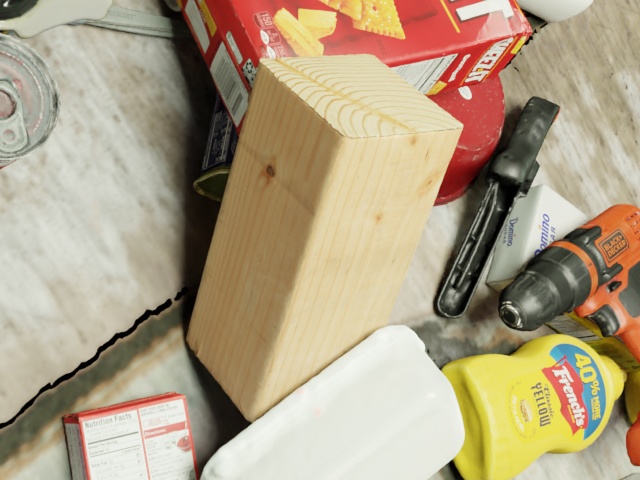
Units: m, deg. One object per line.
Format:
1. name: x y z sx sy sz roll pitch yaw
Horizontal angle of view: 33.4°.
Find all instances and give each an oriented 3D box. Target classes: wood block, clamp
1. wood block: -0.005 0.001 0.652 0.090 0.091 0.206 -9 131 -37
2. clamp: 0.152 -0.056 0.836 0.036 0.165 0.209 25 53 9

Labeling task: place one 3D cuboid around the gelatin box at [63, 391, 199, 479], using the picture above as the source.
1. gelatin box: -0.114 0.144 0.656 0.073 0.030 0.089 -8 86 -36

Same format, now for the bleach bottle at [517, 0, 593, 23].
1. bleach bottle: 0.126 -0.272 0.891 0.250 0.068 0.102 18 70 -30

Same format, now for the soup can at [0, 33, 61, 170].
1. soup can: -0.195 -0.067 0.588 0.068 0.102 0.068 8 77 -35

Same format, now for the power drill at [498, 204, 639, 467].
1. power drill: 0.235 0.079 0.840 0.184 0.057 0.187 -30 92 -37

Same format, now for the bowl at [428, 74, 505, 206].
1. bowl: 0.094 -0.110 0.841 0.161 0.055 0.162 8 77 -36

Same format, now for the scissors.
1. scissors: -0.168 -0.166 0.681 0.201 0.016 0.096 -15 90 -38

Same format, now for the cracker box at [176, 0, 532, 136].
1. cracker box: 0.015 -0.173 0.720 0.213 0.072 0.164 -17 73 -28

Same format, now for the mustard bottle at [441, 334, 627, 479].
1. mustard bottle: 0.183 0.127 0.861 0.191 0.058 0.096 -9 84 -38

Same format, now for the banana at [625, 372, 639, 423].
1. banana: 0.314 0.097 0.981 0.069 0.037 0.197 46 58 -43

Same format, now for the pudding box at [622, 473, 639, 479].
1. pudding box: 0.258 0.257 0.906 0.113 0.039 0.090 -11 87 -39

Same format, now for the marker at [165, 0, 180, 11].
1. marker: -0.063 -0.197 0.762 0.121 0.020 0.020 -41 106 -34

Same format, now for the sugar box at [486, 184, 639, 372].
1. sugar box: 0.226 0.036 0.918 0.176 0.048 0.093 32 64 -24

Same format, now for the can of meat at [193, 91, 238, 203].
1. can of meat: -0.030 -0.063 0.740 0.102 0.058 0.084 22 66 -33
